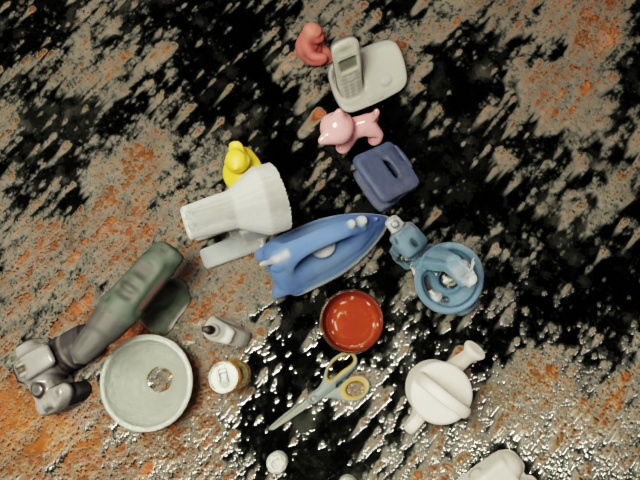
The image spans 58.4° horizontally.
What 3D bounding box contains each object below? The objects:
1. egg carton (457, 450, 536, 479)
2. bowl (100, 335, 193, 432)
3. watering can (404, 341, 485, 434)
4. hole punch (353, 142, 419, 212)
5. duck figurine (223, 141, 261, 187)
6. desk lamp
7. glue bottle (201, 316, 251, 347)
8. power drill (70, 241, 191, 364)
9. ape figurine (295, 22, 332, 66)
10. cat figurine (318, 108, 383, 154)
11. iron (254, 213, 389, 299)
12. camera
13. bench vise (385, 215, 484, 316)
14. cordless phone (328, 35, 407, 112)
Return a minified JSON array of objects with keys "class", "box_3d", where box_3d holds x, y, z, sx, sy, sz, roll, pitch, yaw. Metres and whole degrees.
[{"class":"egg carton","box_3d":[0.286,0.425,0.951,0.150,0.069,0.107,-37,79,-3]},{"class":"bowl","box_3d":[-0.299,0.253,1.024,0.167,0.075,0.167,-1,80,4]},{"class":"watering can","box_3d":[0.197,0.240,0.928,0.101,0.194,0.173,17,82,8]},{"class":"hole punch","box_3d":[0.121,-0.124,1.052,0.101,0.091,0.108,-34,79,-2]},{"class":"duck figurine","box_3d":[-0.151,-0.136,1.077,0.077,0.086,0.104,-8,79,3]},{"class":"desk lamp","box_3d":[-0.144,-0.036,0.994,0.203,0.213,0.118,-21,79,1]},{"class":"glue bottle","box_3d":[-0.171,0.157,0.982,0.078,0.173,0.037,22,82,8]},{"class":"power drill","box_3d":[-0.305,0.112,0.982,0.075,0.208,0.230,32,84,10]},{"class":"ape figurine","box_3d":[-0.013,-0.385,1.108,0.076,0.092,0.078,9,81,6]},{"class":"cat figurine","box_3d":[0.053,-0.211,1.059,0.128,0.118,0.067,-18,79,1]},{"class":"iron","box_3d":[0.009,0.004,1.012,0.258,0.141,0.118,-27,79,-1]},{"class":"camera","box_3d":[-0.461,0.223,1.029,0.137,0.101,0.143,-31,79,-1]},{"class":"bench vise","box_3d":[0.184,0.044,0.951,0.207,0.220,0.121,28,83,9]},{"class":"cordless phone","box_3d":[0.085,-0.322,1.042,0.147,0.185,0.094,-27,79,0]}]
